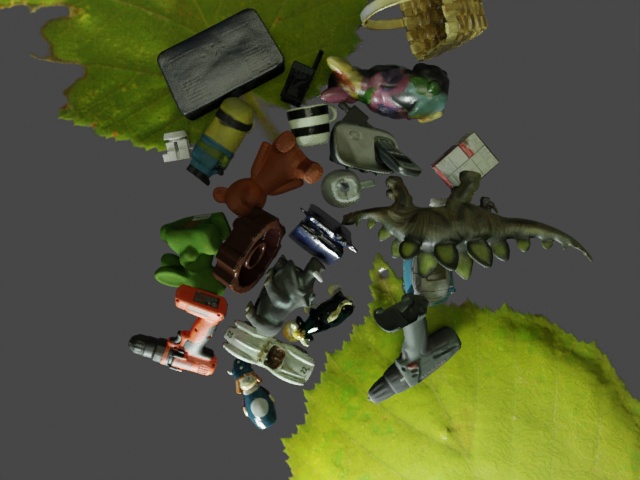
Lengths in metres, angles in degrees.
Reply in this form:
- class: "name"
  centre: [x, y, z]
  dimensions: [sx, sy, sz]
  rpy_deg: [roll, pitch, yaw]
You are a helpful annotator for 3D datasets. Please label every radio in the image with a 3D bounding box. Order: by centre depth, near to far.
- class: "radio"
  centre: [-0.196, -0.348, 1.066]
  dimensions: [0.230, 0.073, 0.131]
  rpy_deg: [-28, 95, -3]

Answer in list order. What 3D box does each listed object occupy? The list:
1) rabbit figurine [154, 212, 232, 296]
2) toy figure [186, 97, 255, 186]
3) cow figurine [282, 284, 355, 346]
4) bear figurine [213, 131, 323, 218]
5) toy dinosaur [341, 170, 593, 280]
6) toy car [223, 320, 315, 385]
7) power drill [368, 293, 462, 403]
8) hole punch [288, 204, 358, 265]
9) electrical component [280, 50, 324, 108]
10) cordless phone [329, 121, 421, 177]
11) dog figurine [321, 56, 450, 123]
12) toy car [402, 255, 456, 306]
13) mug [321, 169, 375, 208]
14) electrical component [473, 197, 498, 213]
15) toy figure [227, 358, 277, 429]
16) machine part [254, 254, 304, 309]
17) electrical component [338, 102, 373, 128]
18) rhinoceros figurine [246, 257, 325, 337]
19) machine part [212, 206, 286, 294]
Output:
- class: "rabbit figurine"
  centre: [-0.250, 0.047, 1.079]
  dimensions: [0.159, 0.121, 0.170]
  rpy_deg: [-10, 111, 1]
- class: "toy figure"
  centre: [-0.196, -0.197, 1.070]
  dimensions: [0.082, 0.089, 0.180]
  rpy_deg: [36, 89, -13]
- class: "cow figurine"
  centre: [-0.004, 0.167, 1.112]
  dimensions: [0.167, 0.098, 0.068]
  rpy_deg: [-37, 101, 4]
- class: "bear figurine"
  centre: [-0.109, -0.115, 1.065]
  dimensions: [0.196, 0.132, 0.120]
  rpy_deg: [-41, 108, -6]
- class: "toy dinosaur"
  centre: [0.264, -0.026, 1.041]
  dimensions: [0.472, 0.105, 0.198]
  rpy_deg: [0, 72, 20]
- class: "toy car"
  centre: [-0.107, 0.236, 1.131]
  dimensions: [0.202, 0.056, 0.073]
  rpy_deg: [28, 93, -6]
- class: "power drill"
  centre: [0.177, 0.223, 1.109]
  dimensions: [0.232, 0.086, 0.207]
  rpy_deg: [-28, 119, -7]
- class: "hole punch"
  centre: [-0.002, -0.003, 1.092]
  dimensions: [0.142, 0.116, 0.092]
  rpy_deg: [39, 100, -6]
- class: "electrical component"
  centre: [-0.037, -0.329, 1.076]
  dimensions: [0.048, 0.075, 0.119]
  rpy_deg: [22, 98, -6]
- class: "cordless phone"
  centre: [0.102, -0.159, 1.032]
  dimensions: [0.146, 0.184, 0.088]
  rpy_deg: [9, 111, -22]
- class: "dog figurine"
  centre: [0.116, -0.296, 1.044]
  dimensions: [0.219, 0.192, 0.108]
  rpy_deg: [4, 102, -20]
- class: "toy car"
  centre: [0.231, 0.066, 1.117]
  dimensions: [0.109, 0.103, 0.161]
  rpy_deg: [-3, 97, -5]
- class: "mug"
  centre: [0.059, -0.104, 1.087]
  dimensions: [0.110, 0.107, 0.080]
  rpy_deg: [-5, 97, -1]
- class: "electrical component"
  centre: [0.336, -0.043, 1.145]
  dimensions: [0.078, 0.045, 0.102]
  rpy_deg: [5, 93, 24]
- class: "toy figure"
  centre: [-0.141, 0.321, 1.139]
  dimensions: [0.064, 0.058, 0.154]
  rpy_deg: [-29, 96, -40]
- class: "machine part"
  centre: [-0.092, 0.106, 1.131]
  dimensions: [0.084, 0.039, 0.139]
  rpy_deg: [37, 90, -11]
- class: "electrical component"
  centre: [0.066, -0.242, 1.117]
  dimensions: [0.094, 0.021, 0.063]
  rpy_deg: [41, 92, -7]
- class: "rhinoceros figurine"
  centre: [-0.068, 0.109, 1.078]
  dimensions: [0.112, 0.073, 0.190]
  rpy_deg: [39, 89, -8]
- class: "machine part"
  centre: [-0.138, 0.022, 1.053]
  dimensions: [0.056, 0.179, 0.179]
  rpy_deg: [30, 93, 16]
